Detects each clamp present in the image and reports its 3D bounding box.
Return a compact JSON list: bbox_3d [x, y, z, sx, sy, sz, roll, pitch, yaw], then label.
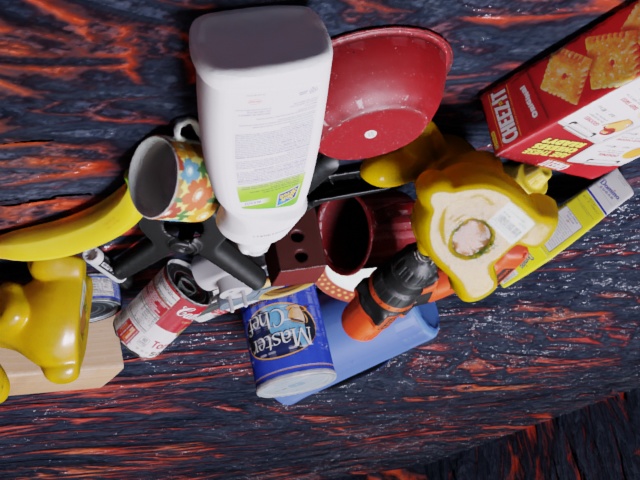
[{"bbox_3d":[-0.143,-0.004,1.070,0.164,0.036,0.210,0,152,4],"label":"clamp"},{"bbox_3d":[-0.012,-0.048,1.057,0.172,0.039,0.120,-20,155,38],"label":"clamp"}]

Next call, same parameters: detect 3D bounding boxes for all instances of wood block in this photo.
[{"bbox_3d":[-0.348,0.129,1.255,0.205,0.091,0.090,-1,158,-33],"label":"wood block"}]

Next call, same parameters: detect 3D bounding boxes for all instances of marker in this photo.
[{"bbox_3d":[-0.229,0.032,1.166,0.020,0.020,0.121,-15,161,5],"label":"marker"}]

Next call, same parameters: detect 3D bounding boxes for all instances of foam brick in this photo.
[{"bbox_3d":[-0.030,0.004,1.133,0.053,0.078,0.051,-7,161,-18],"label":"foam brick"}]

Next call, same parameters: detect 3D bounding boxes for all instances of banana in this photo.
[{"bbox_3d":[-0.225,-0.018,1.008,0.198,0.037,0.069,-25,138,27],"label":"banana"}]

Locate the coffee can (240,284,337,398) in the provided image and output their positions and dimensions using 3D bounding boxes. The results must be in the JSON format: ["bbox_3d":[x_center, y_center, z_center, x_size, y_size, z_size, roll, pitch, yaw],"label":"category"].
[{"bbox_3d":[-0.044,0.117,1.347,0.102,0.140,0.103,-12,161,-4],"label":"coffee can"}]

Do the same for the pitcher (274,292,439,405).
[{"bbox_3d":[0.039,0.129,1.456,0.243,0.145,0.149,-24,180,20],"label":"pitcher"}]

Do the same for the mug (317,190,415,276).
[{"bbox_3d":[0.061,-0.015,1.121,0.081,0.093,0.117,-5,161,-37],"label":"mug"}]

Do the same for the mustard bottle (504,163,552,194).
[{"bbox_3d":[0.191,-0.035,1.195,0.096,0.058,0.192,11,151,-26],"label":"mustard bottle"}]

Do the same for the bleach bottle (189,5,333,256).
[{"bbox_3d":[-0.053,-0.068,0.837,0.102,0.068,0.251,-10,146,-15],"label":"bleach bottle"}]

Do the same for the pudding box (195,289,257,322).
[{"bbox_3d":[-0.123,0.059,1.286,0.114,0.039,0.090,-22,157,16],"label":"pudding box"}]

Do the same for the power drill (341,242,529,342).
[{"bbox_3d":[0.125,0.033,1.118,0.187,0.057,0.185,-17,163,-29],"label":"power drill"}]

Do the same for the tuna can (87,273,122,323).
[{"bbox_3d":[-0.270,0.068,1.221,0.086,0.034,0.086,-12,161,-4],"label":"tuna can"}]

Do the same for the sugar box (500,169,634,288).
[{"bbox_3d":[0.278,-0.015,1.232,0.175,0.048,0.093,-29,172,-33],"label":"sugar box"}]

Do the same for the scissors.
[{"bbox_3d":[-0.103,0.063,1.232,0.201,0.016,0.096,-15,156,-4],"label":"scissors"}]

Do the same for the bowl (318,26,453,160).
[{"bbox_3d":[0.038,-0.111,0.885,0.162,0.055,0.162,-12,161,-4],"label":"bowl"}]

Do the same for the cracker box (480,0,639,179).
[{"bbox_3d":[0.277,-0.137,0.948,0.163,0.072,0.214,8,153,-44],"label":"cracker box"}]

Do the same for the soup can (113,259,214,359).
[{"bbox_3d":[-0.179,0.079,1.214,0.102,0.068,0.068,-44,150,21],"label":"soup can"}]
